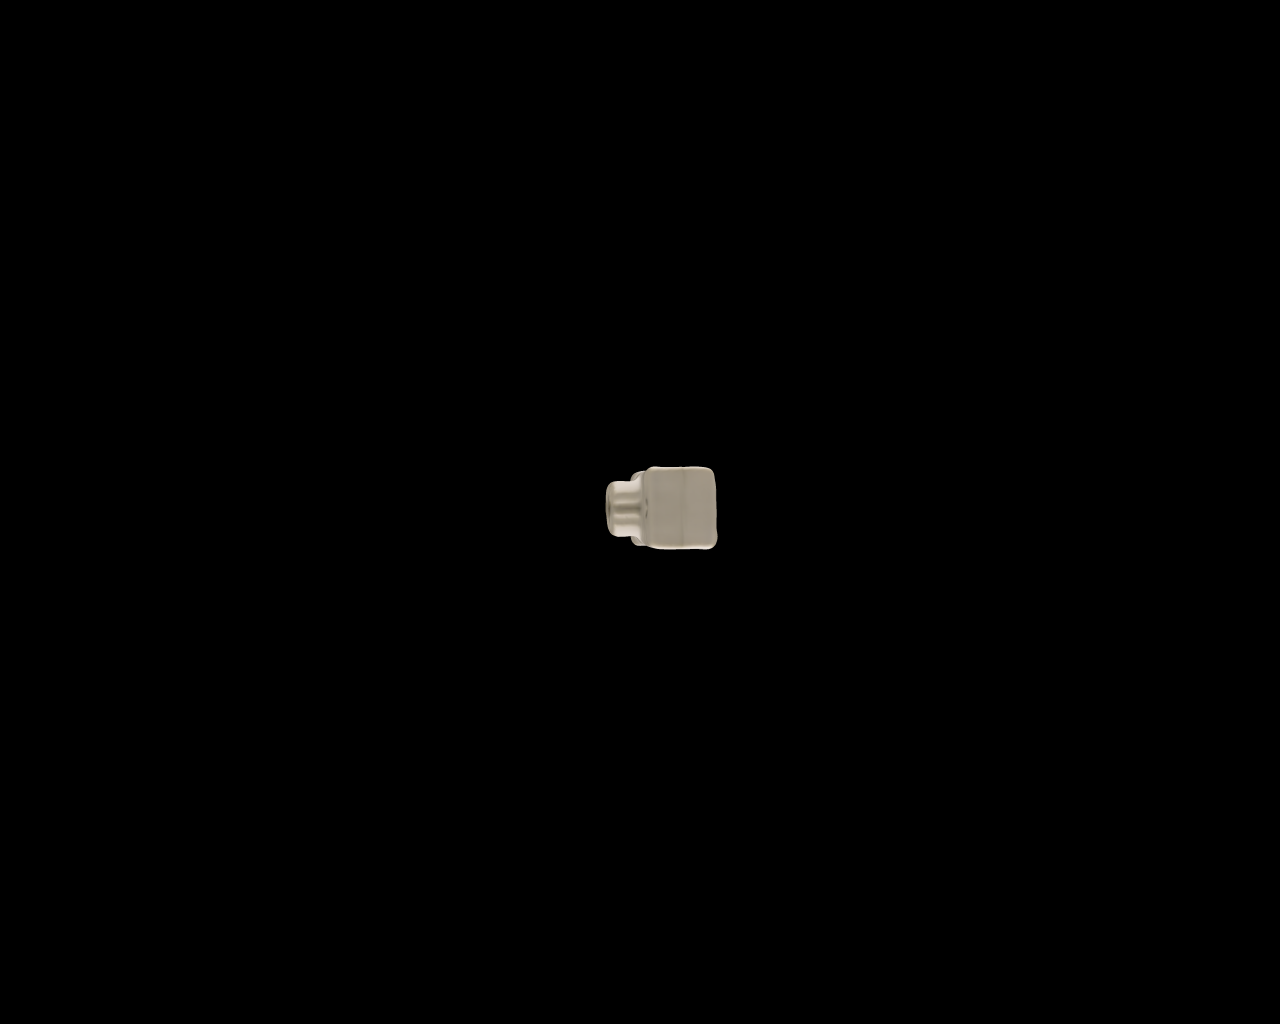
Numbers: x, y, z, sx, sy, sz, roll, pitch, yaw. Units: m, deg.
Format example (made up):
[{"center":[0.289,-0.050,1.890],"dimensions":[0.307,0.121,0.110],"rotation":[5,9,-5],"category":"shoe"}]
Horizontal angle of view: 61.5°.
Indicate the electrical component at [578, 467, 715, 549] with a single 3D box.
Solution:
[{"center":[0.001,-0.003,0.650],"dimensions":[0.076,0.047,0.083],"rotation":[0,0,-7],"category":"electrical component"}]
